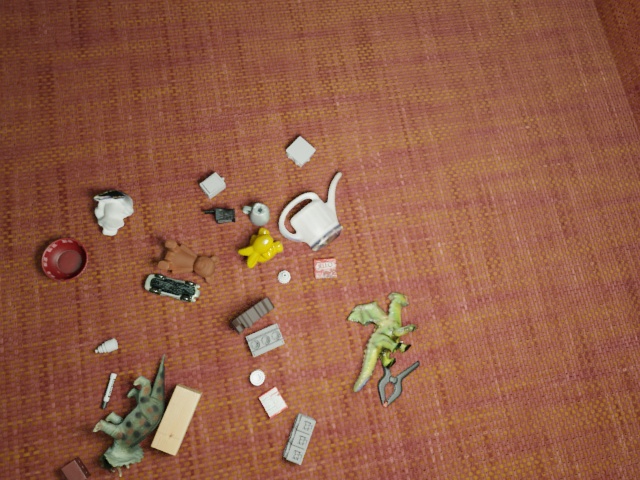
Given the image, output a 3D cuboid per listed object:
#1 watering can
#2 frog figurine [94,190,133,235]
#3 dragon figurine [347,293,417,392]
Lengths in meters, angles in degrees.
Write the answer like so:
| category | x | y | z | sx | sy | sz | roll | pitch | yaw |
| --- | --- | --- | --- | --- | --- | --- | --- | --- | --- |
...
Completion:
| category | x | y | z | sx | sy | sz | roll | pitch | yaw |
| --- | --- | --- | --- | --- | --- | --- | --- | --- | --- |
| watering can | 0.006 | -0.102 | 2.026 | 0.350 | 0.103 | 0.225 | -38 | 85 | -15 |
| frog figurine | -0.775 | -0.102 | 1.943 | 0.138 | 0.124 | 0.157 | -8 | 114 | -17 |
| dragon figurine | 0.206 | 0.349 | 1.942 | 0.414 | 0.119 | 0.246 | -37 | 58 | -20 |
